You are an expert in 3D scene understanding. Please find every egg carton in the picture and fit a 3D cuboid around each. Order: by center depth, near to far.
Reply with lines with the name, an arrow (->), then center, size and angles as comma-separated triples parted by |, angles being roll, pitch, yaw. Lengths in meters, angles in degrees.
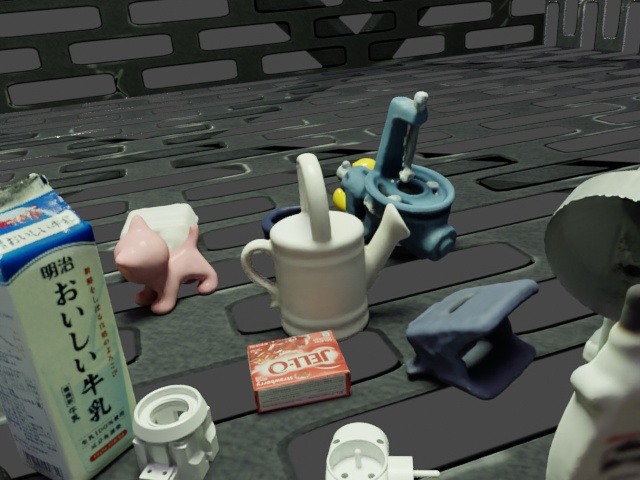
egg carton -> -0.227, -0.001, 0.819 | 0.107, 0.069, 0.150 | -9, 24, -8

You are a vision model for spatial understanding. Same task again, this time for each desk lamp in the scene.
desk lamp -> 0.282, 0.023, 0.483 | 0.204, 0.214, 0.117 | -25, 31, -38

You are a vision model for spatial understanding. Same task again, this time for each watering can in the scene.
watering can -> 0.005, 0.001, 0.612 | 0.173, 0.194, 0.100 | -17, 26, -24

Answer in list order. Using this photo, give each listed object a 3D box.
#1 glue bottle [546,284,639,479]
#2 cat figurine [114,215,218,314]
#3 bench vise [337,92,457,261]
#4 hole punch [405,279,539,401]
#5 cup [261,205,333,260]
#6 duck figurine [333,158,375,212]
glue bottle -> 0.189, 0.105, 0.364 | 0.078, 0.173, 0.037 | -10, 24, -10
cat figurine -> -0.194, 0.023, 0.698 | 0.067, 0.118, 0.128 | 17, 32, 40
bench vise -> 0.088, -0.092, 0.775 | 0.206, 0.220, 0.122 | 11, 29, 33
hole punch -> 0.139, 0.080, 0.535 | 0.100, 0.091, 0.109 | 17, 32, 41
cup -> -0.012, 0.015, 0.708 | 0.117, 0.095, 0.092 | 12, 29, 34
duck figurine -> 0.071, -0.091, 0.944 | 0.105, 0.086, 0.077 | -12, 25, -15
